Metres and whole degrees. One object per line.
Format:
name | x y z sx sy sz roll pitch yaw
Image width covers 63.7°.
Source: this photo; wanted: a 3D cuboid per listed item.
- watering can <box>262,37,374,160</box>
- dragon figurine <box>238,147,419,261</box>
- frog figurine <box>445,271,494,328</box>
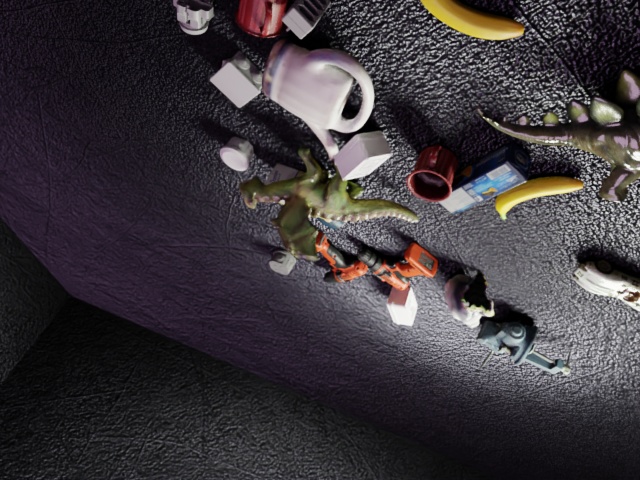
watering can | -0.014 -0.276 1.038 0.224 0.105 0.342 29 159 -1
dragon figurine | 0.004 -0.059 1.179 0.411 0.246 0.120 28 162 6
frog figurine | 0.380 0.165 1.371 0.138 0.124 0.157 59 161 11
